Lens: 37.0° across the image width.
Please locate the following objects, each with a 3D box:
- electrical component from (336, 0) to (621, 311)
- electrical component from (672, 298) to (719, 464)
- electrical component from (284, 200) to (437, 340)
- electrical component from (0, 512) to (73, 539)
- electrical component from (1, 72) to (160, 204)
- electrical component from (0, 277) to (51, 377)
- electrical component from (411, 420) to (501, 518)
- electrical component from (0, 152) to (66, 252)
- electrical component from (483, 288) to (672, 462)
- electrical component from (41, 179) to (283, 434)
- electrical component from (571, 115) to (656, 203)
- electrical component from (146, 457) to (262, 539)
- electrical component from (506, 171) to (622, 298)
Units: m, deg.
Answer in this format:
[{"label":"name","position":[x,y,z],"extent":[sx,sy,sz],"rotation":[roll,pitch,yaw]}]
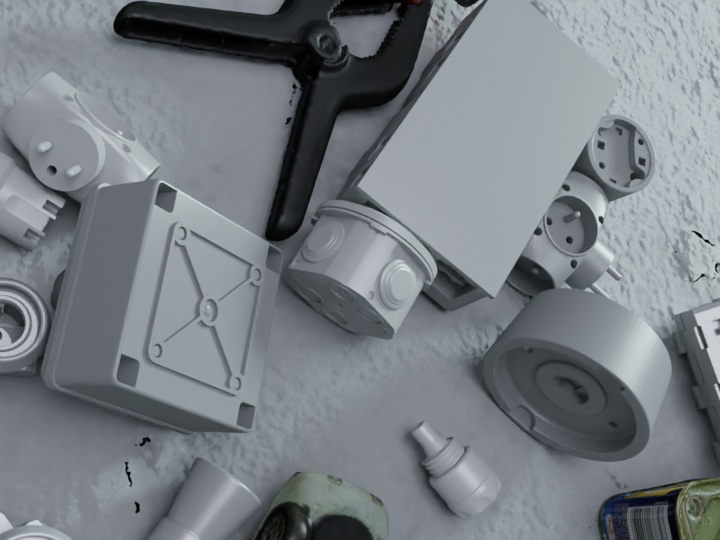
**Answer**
[{"label":"electrical component","position":[0.074,-0.078,0.690],"extent":[0.105,0.060,0.186],"rotation":[39,64,-10]},{"label":"electrical component","position":[0.264,0.077,0.730],"extent":[0.063,0.078,0.121],"rotation":[-17,83,-5]},{"label":"electrical component","position":[0.000,0.000,0.627],"extent":[0.080,0.080,0.051],"rotation":[35,70,-12]},{"label":"electrical component","position":[-0.164,0.154,0.524],"extent":[0.058,0.057,0.078],"rotation":[-37,93,-27]},{"label":"electrical component","position":[-0.154,-0.064,0.578],"extent":[0.077,0.079,0.044],"rotation":[41,100,-9]},{"label":"electrical component","position":[-0.185,0.031,0.549],"extent":[0.066,0.055,0.048],"rotation":[6,74,-22]},{"label":"electrical component","position":[0.054,0.117,0.644],"extent":[0.035,0.035,0.061],"rotation":[-42,93,-27]},{"label":"electrical component","position":[-0.187,-0.036,0.576],"extent":[0.046,0.040,0.040],"rotation":[34,65,-18]},{"label":"electrical component","position":[0.137,0.059,0.658],"extent":[0.108,0.108,0.060],"rotation":[43,57,-8]},{"label":"electrical component","position":[-0.099,0.022,0.563],"extent":[0.109,0.056,0.108],"rotation":[32,61,-50]},{"label":"electrical component","position":[0.166,-0.072,0.737],"extent":[0.055,0.047,0.055],"rotation":[6,74,-22]},{"label":"electrical component","position":[-0.089,0.138,0.572],"extent":[0.044,0.044,0.065],"rotation":[40,69,-9]},{"label":"electrical component","position":[0.141,-0.012,0.711],"extent":[0.079,0.044,0.077],"rotation":[41,64,-9]}]
